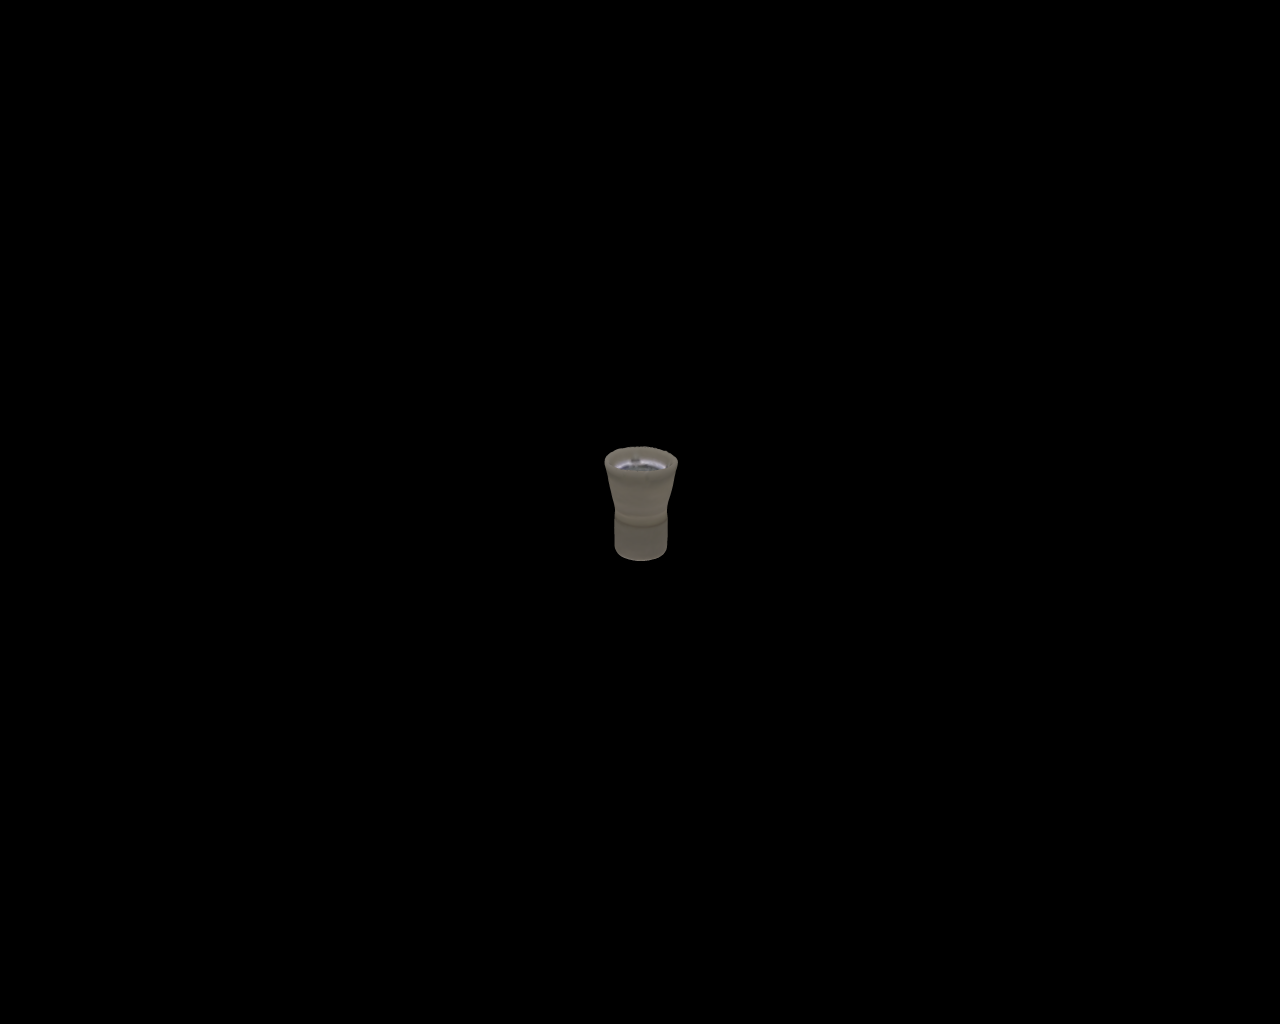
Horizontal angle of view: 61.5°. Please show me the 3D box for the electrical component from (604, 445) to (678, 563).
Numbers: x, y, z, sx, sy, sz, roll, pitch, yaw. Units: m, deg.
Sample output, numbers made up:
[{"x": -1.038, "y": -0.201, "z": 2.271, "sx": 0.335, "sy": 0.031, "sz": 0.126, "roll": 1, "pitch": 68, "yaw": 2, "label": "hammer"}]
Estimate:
[{"x": 0.001, "y": -0.003, "z": 0.650, "sx": 0.044, "sy": 0.065, "sz": 0.044, "roll": 0, "pitch": 25, "yaw": 0, "label": "electrical component"}]
